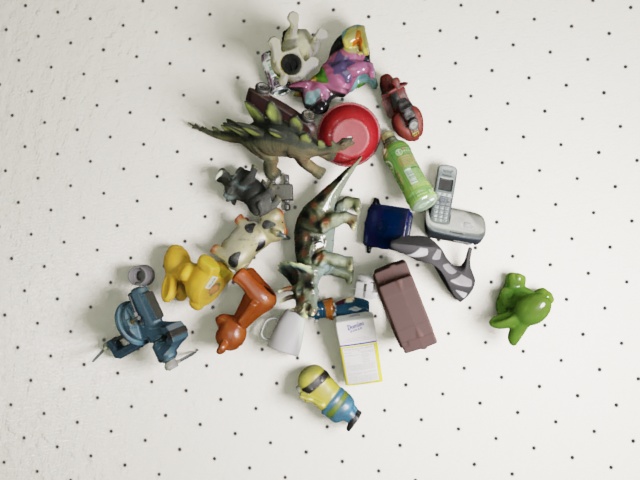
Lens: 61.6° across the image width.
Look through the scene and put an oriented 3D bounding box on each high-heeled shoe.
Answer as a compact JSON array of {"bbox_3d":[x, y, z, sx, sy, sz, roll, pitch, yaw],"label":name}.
[{"bbox_3d":[0.264,0.073,1.281,0.249,0.086,0.145,7,107,-17],"label":"high-heeled shoe"}]

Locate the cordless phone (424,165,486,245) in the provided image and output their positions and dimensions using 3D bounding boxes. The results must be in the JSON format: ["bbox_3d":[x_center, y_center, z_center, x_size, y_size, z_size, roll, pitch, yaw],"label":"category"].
[{"bbox_3d":[0.336,-0.086,1.313,0.147,0.088,0.184,10,84,4],"label":"cordless phone"}]

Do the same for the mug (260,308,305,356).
[{"bbox_3d":[-0.087,0.223,1.336,0.110,0.080,0.107,19,79,11],"label":"mug"}]

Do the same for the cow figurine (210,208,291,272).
[{"bbox_3d":[-0.163,-0.004,1.342,0.127,0.085,0.195,41,89,10],"label":"cow figurine"}]

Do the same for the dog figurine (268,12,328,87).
[{"bbox_3d":[-0.068,-0.441,1.303,0.121,0.191,0.172,37,87,-11],"label":"dog figurine"}]

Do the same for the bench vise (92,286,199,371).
[{"bbox_3d":[-0.447,0.241,1.341,0.241,0.129,0.223,-29,96,23],"label":"bench vise"}]

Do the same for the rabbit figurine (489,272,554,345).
[{"bbox_3d":[0.466,0.156,1.248,0.121,0.170,0.159,42,90,5],"label":"rabbit figurine"}]

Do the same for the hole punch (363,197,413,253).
[{"bbox_3d":[0.166,-0.030,1.320,0.116,0.092,0.142,9,92,8],"label":"hole punch"}]

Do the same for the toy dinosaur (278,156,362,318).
[{"bbox_3d":[-0.002,-0.010,1.320,0.192,0.131,0.404,6,82,4],"label":"toy dinosaur"}]

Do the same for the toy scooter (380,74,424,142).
[{"bbox_3d":[0.197,-0.329,1.304,0.075,0.135,0.184,-27,88,1],"label":"toy scooter"}]

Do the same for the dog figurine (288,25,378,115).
[{"bbox_3d":[0.026,-0.418,1.335,0.219,0.108,0.191,-13,88,6],"label":"dog figurine"}]

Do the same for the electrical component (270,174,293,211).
[{"bbox_3d":[-0.100,-0.121,1.373,0.063,0.021,0.094,-3,89,4],"label":"electrical component"}]

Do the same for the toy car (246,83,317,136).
[{"bbox_3d":[-0.096,-0.320,1.350,0.202,0.089,0.053,33,51,7],"label":"toy car"}]

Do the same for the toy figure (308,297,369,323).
[{"bbox_3d":[0.045,0.173,1.334,0.155,0.058,0.064,-1,89,5],"label":"toy figure"}]

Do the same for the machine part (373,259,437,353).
[{"bbox_3d":[0.194,0.151,1.251,0.087,0.201,0.201,-21,88,5],"label":"machine part"}]

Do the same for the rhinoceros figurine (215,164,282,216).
[{"bbox_3d":[-0.182,-0.124,1.333,0.112,0.073,0.190,-45,59,-9],"label":"rhinoceros figurine"}]

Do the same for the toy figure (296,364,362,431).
[{"bbox_3d":[0.023,0.381,1.317,0.180,0.082,0.089,35,80,9],"label":"toy figure"}]

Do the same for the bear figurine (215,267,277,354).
[{"bbox_3d":[-0.203,0.177,1.324,0.196,0.120,0.132,-44,82,7],"label":"bear figurine"}]

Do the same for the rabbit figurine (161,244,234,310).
[{"bbox_3d":[-0.328,0.087,1.351,0.173,0.122,0.162,37,100,18],"label":"rabbit figurine"}]

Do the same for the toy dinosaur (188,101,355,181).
[{"bbox_3d":[-0.125,-0.242,1.291,0.472,0.198,0.105,5,60,36],"label":"toy dinosaur"}]
